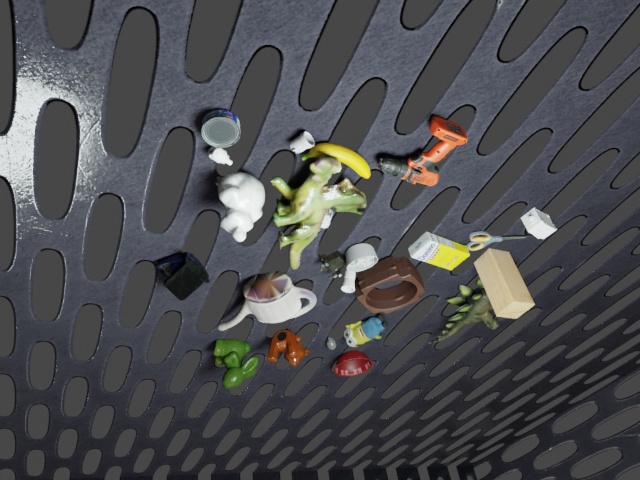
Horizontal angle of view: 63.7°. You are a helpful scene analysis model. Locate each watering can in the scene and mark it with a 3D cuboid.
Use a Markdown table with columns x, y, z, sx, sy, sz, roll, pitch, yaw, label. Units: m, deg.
| x | y | z | sx | sy | sz | roll | pitch | yaw | label |
| --- | --- | --- | --- | --- | --- | --- | --- | --- | --- |
| -0.186 | 0.207 | 1.642 | 0.347 | 0.106 | 0.219 | -13 | 139 | 2 | watering can |

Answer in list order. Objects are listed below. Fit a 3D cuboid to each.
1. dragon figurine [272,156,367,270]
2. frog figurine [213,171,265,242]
| x | y | z | sx | sy | sz | roll | pitch | yaw | label |
| --- | --- | --- | --- | --- | --- | --- | --- | --- | --- |
| 0.004 | -0.067 | 1.341 | 0.243 | 0.125 | 0.400 | -10 | 141 | 2 | dragon figurine |
| -0.192 | -0.084 | 1.252 | 0.122 | 0.163 | 0.134 | -22 | 139 | 11 | frog figurine |
